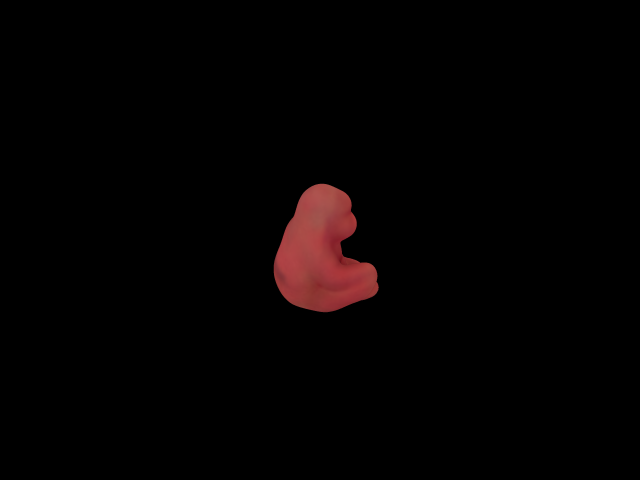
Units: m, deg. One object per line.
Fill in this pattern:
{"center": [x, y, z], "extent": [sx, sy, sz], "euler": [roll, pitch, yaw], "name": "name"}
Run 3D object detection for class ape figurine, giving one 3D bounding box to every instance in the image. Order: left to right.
{"center": [0.004, 0.001, 0.400], "extent": [0.076, 0.092, 0.077], "euler": [-9, 46, -8], "name": "ape figurine"}
